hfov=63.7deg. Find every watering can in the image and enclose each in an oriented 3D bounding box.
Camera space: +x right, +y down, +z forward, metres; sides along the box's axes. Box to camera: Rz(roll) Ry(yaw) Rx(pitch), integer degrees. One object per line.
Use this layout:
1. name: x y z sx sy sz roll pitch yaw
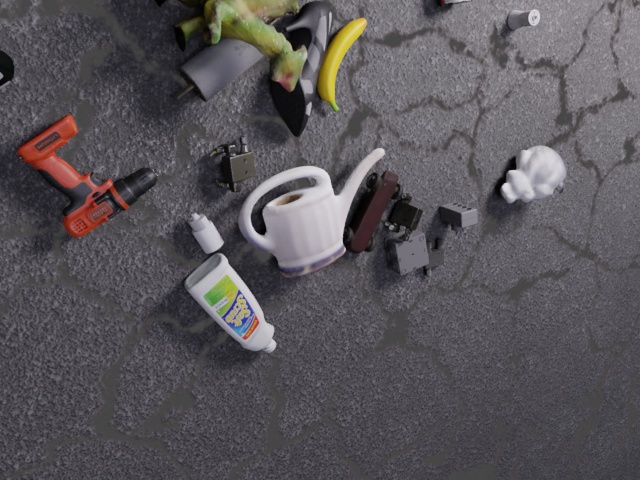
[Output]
1. watering can: 0.003 -0.054 1.081 0.350 0.105 0.221 -21 113 -18

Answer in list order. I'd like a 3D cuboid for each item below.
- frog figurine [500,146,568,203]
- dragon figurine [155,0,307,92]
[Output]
1. frog figurine: 0.531 -0.164 1.299 0.160 0.121 0.139 -15 78 -11
2. dragon figurine: -0.148 -0.441 0.881 0.245 0.121 0.410 -25 91 -27
